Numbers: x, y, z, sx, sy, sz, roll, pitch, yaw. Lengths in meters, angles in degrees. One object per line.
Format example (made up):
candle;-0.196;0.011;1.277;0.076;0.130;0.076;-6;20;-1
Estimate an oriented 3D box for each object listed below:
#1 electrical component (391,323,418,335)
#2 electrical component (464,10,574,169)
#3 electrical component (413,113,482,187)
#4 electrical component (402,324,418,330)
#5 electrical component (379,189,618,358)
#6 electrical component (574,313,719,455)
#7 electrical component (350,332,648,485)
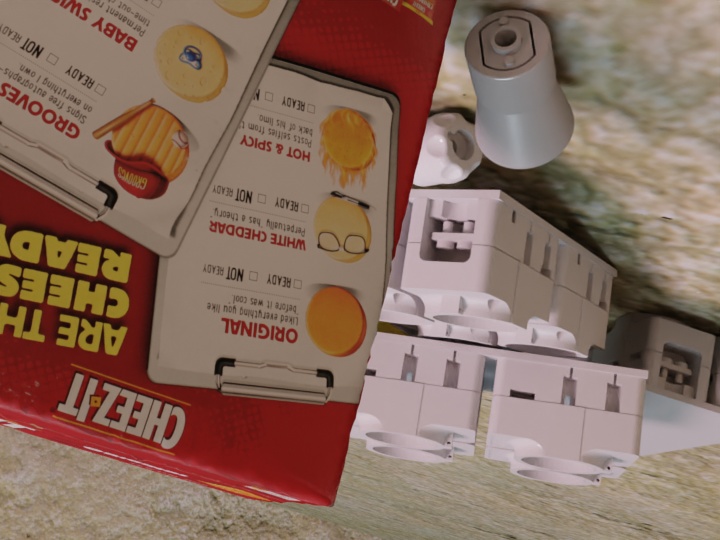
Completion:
electrical component;0.029;0.063;0.886;0.055;0.055;0.047;10;158;15
electrical component;0.066;-0.078;0.454;0.044;0.044;0.065;8;156;20
electrical component;0.031;-0.059;0.546;0.035;0.035;0.061;27;160;-35
electrical component;0.046;0.015;0.739;0.040;0.046;0.040;13;162;4
electrical component;0.066;0.008;0.624;0.105;0.060;0.186;3;169;32
electrical component;0.215;0.088;0.803;0.105;0.060;0.186;18;162;-10
electrical component;0.080;0.092;0.695;0.186;0.060;0.105;8;162;8
